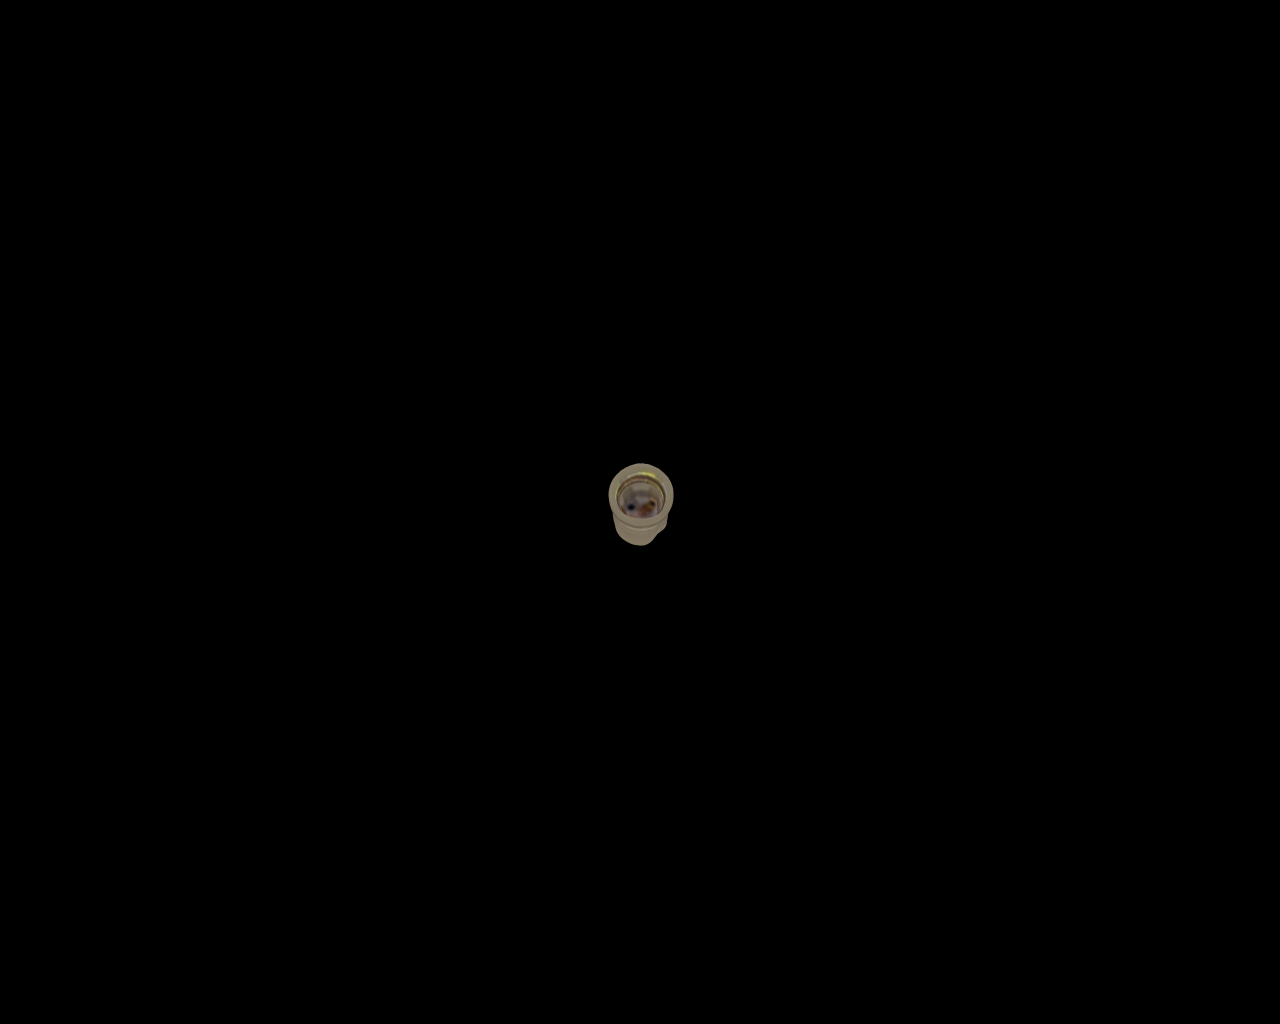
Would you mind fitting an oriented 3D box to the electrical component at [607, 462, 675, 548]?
[{"bbox_3d":[0.001,-0.003,0.650,0.040,0.040,0.046,0,-25,0],"label":"electrical component"}]
